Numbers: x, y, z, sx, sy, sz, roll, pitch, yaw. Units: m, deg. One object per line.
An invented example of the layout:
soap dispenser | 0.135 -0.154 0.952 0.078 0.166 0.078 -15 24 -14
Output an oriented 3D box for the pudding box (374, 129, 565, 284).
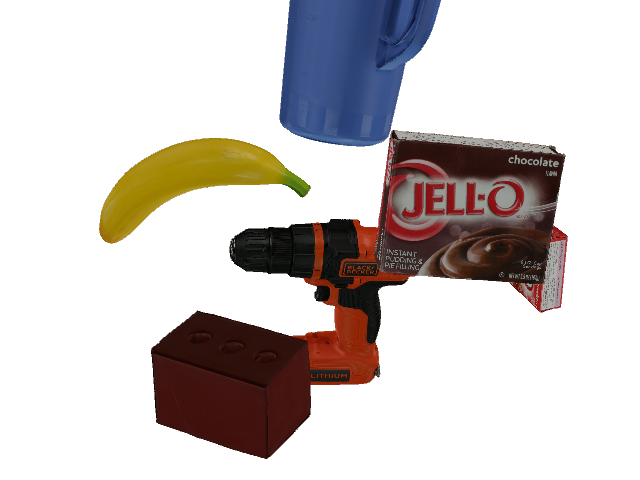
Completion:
pudding box | 0.097 -0.022 0.703 0.113 0.090 0.039 4 18 -5

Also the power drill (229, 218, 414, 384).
power drill | 0.000 0.060 1.025 0.184 0.188 0.057 2 43 -8

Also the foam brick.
foam brick | -0.051 0.082 0.615 0.078 0.051 0.052 13 28 23

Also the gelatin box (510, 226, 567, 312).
gelatin box | 0.229 0.020 1.137 0.030 0.089 0.073 -11 29 -16

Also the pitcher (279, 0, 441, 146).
pitcher | 0.037 -0.213 0.988 0.145 0.243 0.149 10 16 3

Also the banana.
banana | -0.108 -0.041 0.831 0.198 0.069 0.037 -11 24 29
